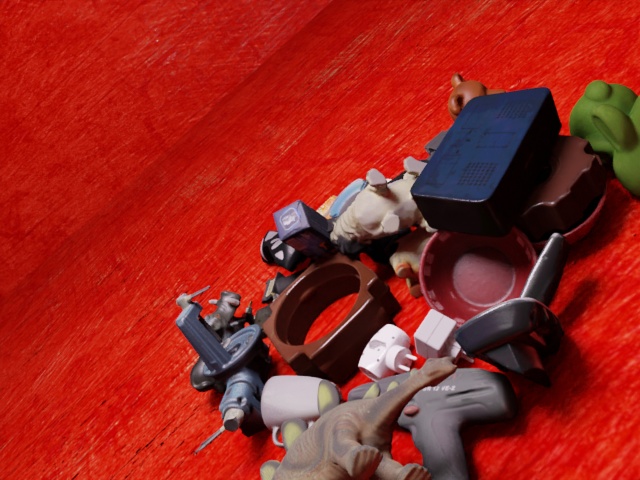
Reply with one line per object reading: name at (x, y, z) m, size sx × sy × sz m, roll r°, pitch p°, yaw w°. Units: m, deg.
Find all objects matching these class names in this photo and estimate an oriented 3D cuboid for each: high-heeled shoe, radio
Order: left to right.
high-heeled shoe at (-0.082, 0.041, 1.105) m, size 0.248 × 0.086 × 0.145 m, roll -46°, pitch 21°, yaw 54°
radio at (0.233, -0.112, 0.753) m, size 0.131 × 0.073 × 0.229 m, roll 7°, pitch 51°, yaw 45°

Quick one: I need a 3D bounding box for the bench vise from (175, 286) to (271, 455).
bench vise at (-0.158, 0.193, 0.869) m, size 0.129 × 0.240 × 0.224 m, roll -30°, pitch 15°, yaw 25°

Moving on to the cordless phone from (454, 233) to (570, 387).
cordless phone at (0.245, 0.067, 0.628) m, size 0.089 × 0.146 × 0.184 m, roll 20°, pitch 83°, yaw 42°

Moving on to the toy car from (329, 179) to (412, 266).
toy car at (0.104, -0.031, 0.984) m, size 0.109 × 0.162 × 0.103 m, roll -49°, pitch -14°, yaw 15°

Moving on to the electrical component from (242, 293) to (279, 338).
electrical component at (-0.108, 0.148, 1.049) m, size 0.102 × 0.045 × 0.078 m, roll -23°, pitch 32°, yaw 27°

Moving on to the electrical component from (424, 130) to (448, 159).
electrical component at (0.272, -0.177, 1.049) m, size 0.134 × 0.058 × 0.115 m, roll -42°, pitch 27°, yaw -5°

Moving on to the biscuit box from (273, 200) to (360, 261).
biscuit box at (-0.002, -0.003, 0.972) m, size 0.059 × 0.202 × 0.063 m, roll -29°, pitch 59°, yaw 18°

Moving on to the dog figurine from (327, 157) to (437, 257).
dog figurine at (0.114, -0.042, 0.872) m, size 0.190 × 0.172 × 0.121 m, roll 137°, pitch 129°, yaw -67°

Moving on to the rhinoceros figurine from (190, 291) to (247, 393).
rhinoceros figurine at (-0.188, 0.190, 1.001) m, size 0.073 × 0.112 × 0.190 m, roll -8°, pitch 58°, yaw 46°

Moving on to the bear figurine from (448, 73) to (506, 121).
bear figurine at (0.303, -0.199, 0.903) m, size 0.132 × 0.195 × 0.120 m, roll -19°, pitch 33°, yaw 31°

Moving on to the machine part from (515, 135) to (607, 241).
machine part at (0.306, -0.079, 0.764) m, size 0.179 × 0.056 × 0.179 m, roll -28°, pitch 32°, yaw 19°

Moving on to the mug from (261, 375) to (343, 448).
mug at (-0.025, 0.248, 0.786) m, size 0.107 × 0.080 × 0.109 m, roll -13°, pitch 37°, yaw 25°

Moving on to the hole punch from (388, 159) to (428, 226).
hole punch at (0.198, -0.085, 0.986) m, size 0.116 × 0.092 × 0.142 m, roll -38°, pitch 27°, yaw -20°

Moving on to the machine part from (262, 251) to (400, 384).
machine part at (0.016, 0.128, 0.895) m, size 0.201 × 0.087 × 0.201 m, roll -45°, pitch 29°, yaw -6°

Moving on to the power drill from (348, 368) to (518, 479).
power drill at (0.119, 0.247, 0.635) m, size 0.232 × 0.086 × 0.207 m, roll -21°, pitch 28°, yaw 29°

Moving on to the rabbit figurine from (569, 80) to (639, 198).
rabbit figurine at (0.435, -0.142, 0.748) m, size 0.121 × 0.158 × 0.170 m, roll -21°, pitch 48°, yaw 13°

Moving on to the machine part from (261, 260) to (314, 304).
machine part at (-0.060, 0.083, 1.094) m, size 0.139 × 0.039 × 0.084 m, roll -28°, pitch 23°, yaw 23°

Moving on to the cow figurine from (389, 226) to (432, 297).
cow figurine at (0.200, -0.010, 0.882) m, size 0.195 × 0.085 × 0.127 m, roll -38°, pitch 32°, yaw 10°

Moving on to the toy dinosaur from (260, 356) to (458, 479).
toy dinosaur at (-0.012, 0.291, 0.611) m, size 0.471 × 0.105 × 0.199 m, roll -50°, pitch 12°, yaw 12°
